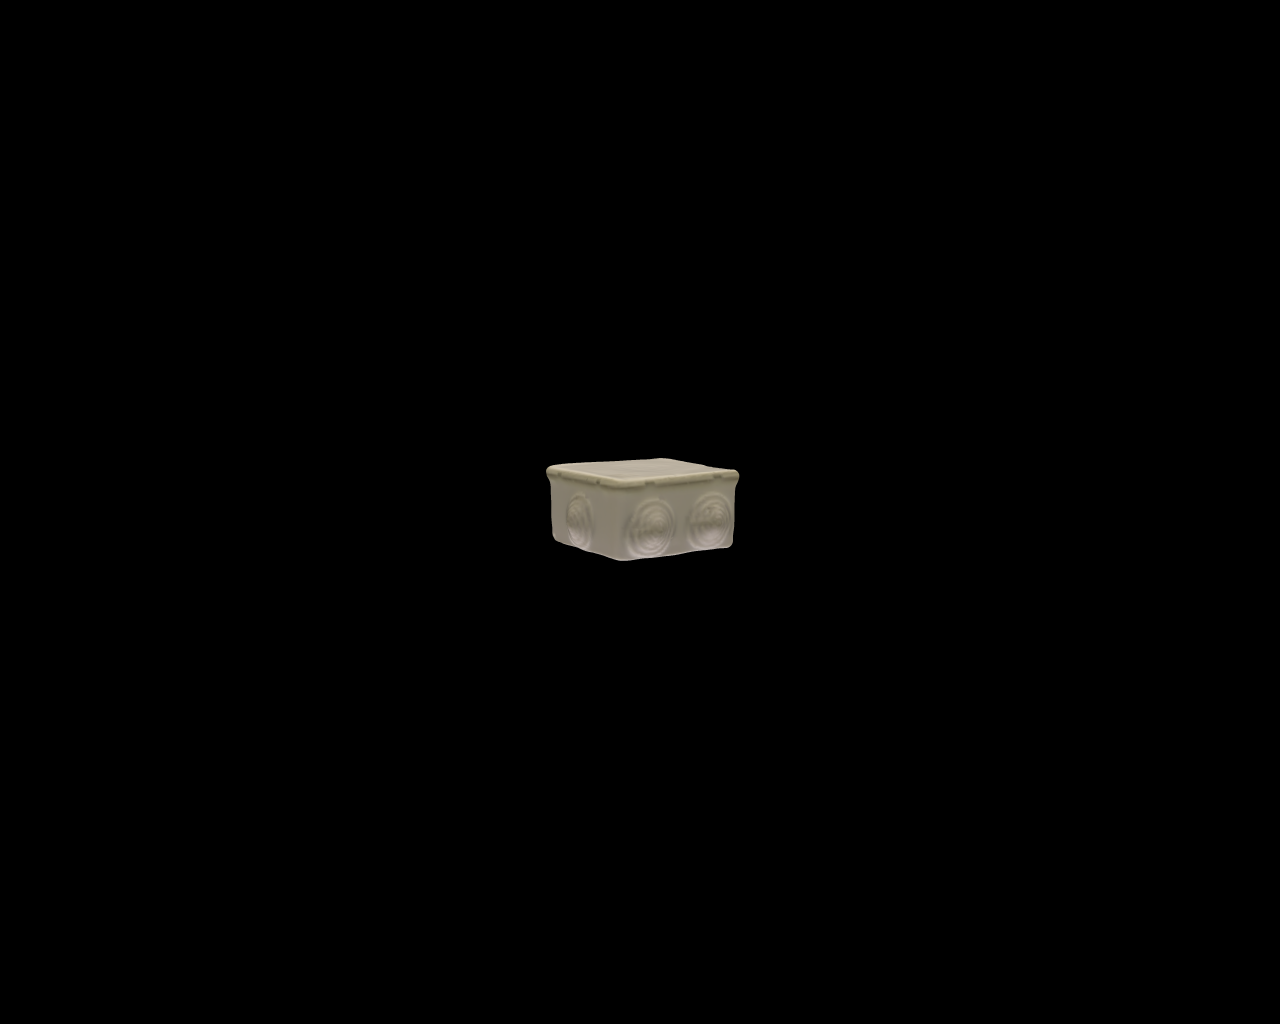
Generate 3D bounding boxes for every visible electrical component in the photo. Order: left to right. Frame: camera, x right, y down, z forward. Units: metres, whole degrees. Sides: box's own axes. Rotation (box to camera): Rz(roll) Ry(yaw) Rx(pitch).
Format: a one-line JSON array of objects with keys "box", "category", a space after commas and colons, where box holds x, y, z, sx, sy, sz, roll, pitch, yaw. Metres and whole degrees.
[{"box": [0.001, -0.003, 0.650, 0.100, 0.048, 0.100, -6, 11, -32], "category": "electrical component"}]
